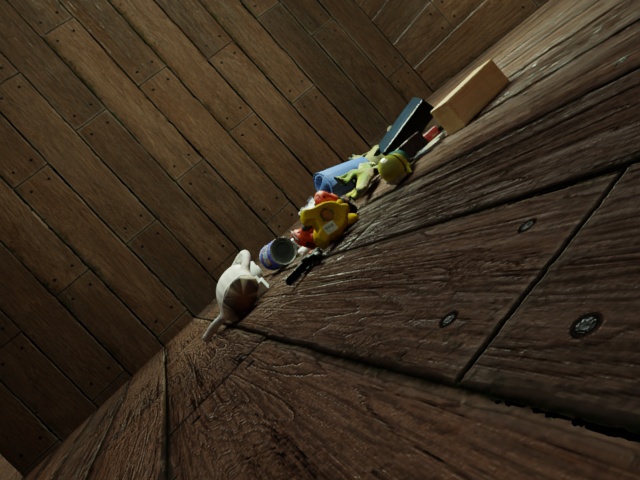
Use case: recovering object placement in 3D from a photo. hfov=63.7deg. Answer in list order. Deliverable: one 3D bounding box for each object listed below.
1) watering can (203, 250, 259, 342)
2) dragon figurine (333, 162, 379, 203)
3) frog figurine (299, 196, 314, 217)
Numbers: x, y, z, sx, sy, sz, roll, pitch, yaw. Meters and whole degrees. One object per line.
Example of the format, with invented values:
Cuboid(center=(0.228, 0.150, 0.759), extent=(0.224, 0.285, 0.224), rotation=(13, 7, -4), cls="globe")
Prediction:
Cuboid(center=(-0.293, 0.204, 1.677), extent=(0.347, 0.103, 0.226), rotation=(-68, 22, 1), cls="watering can")
Cuboid(center=(0.189, -0.244, 1.873), extent=(0.243, 0.121, 0.413), rotation=(-34, 14, -5), cls="dragon figurine")
Cuboid(center=(0.007, -0.109, 2.156), extent=(0.160, 0.120, 0.139), rotation=(15, 39, 40), cls="frog figurine")
